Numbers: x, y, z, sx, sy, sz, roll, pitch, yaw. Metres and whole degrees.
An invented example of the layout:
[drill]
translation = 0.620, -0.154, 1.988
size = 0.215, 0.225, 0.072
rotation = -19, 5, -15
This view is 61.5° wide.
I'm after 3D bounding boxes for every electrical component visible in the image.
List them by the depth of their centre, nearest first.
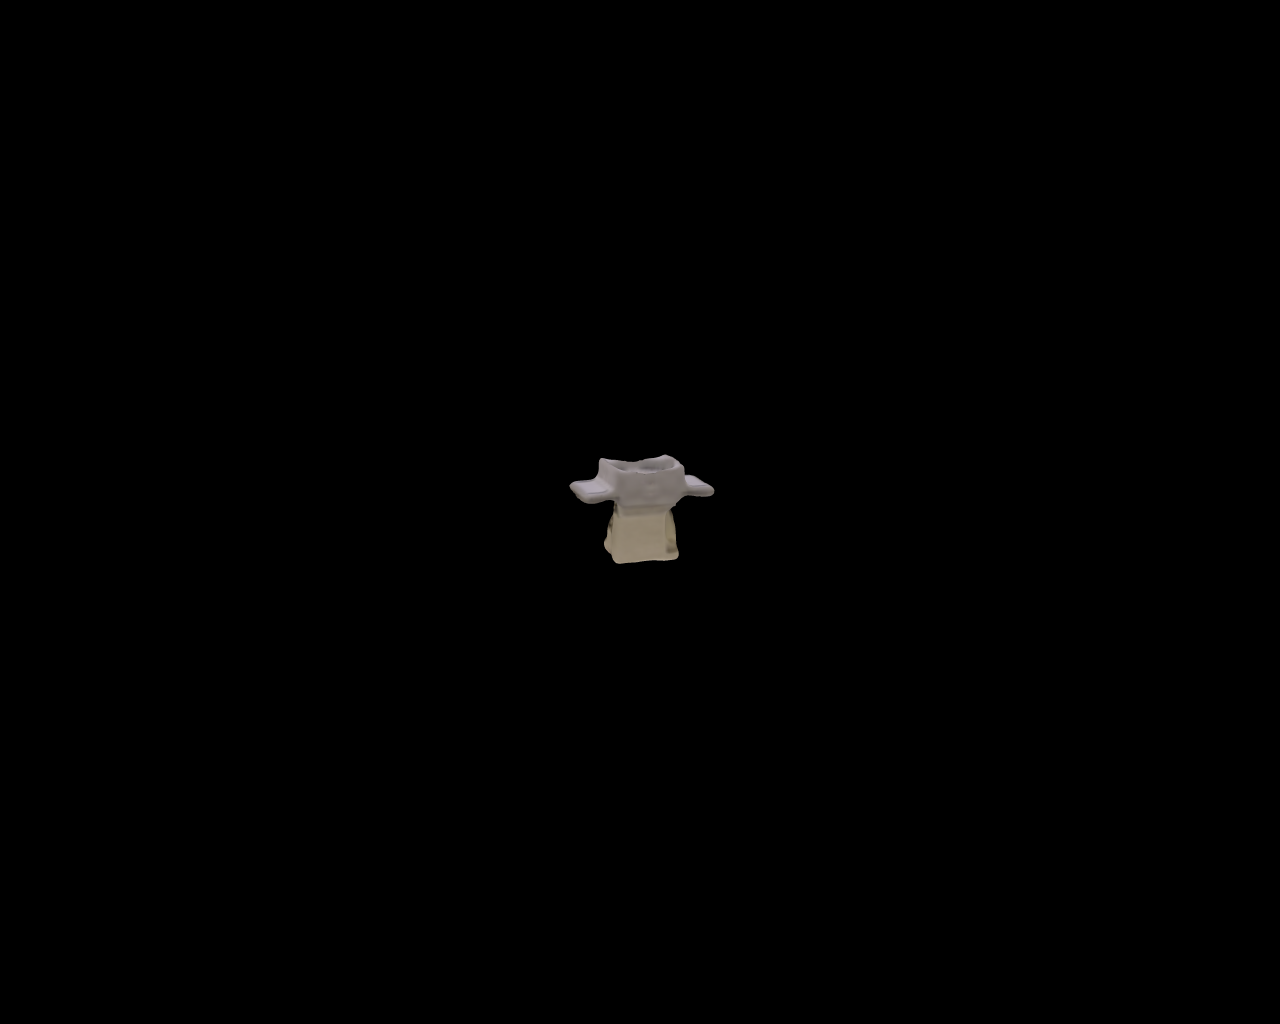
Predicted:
[electrical component]
translation = 0.001, -0.003, 0.650
size = 0.081, 0.063, 0.042
rotation = -4, 16, -14
